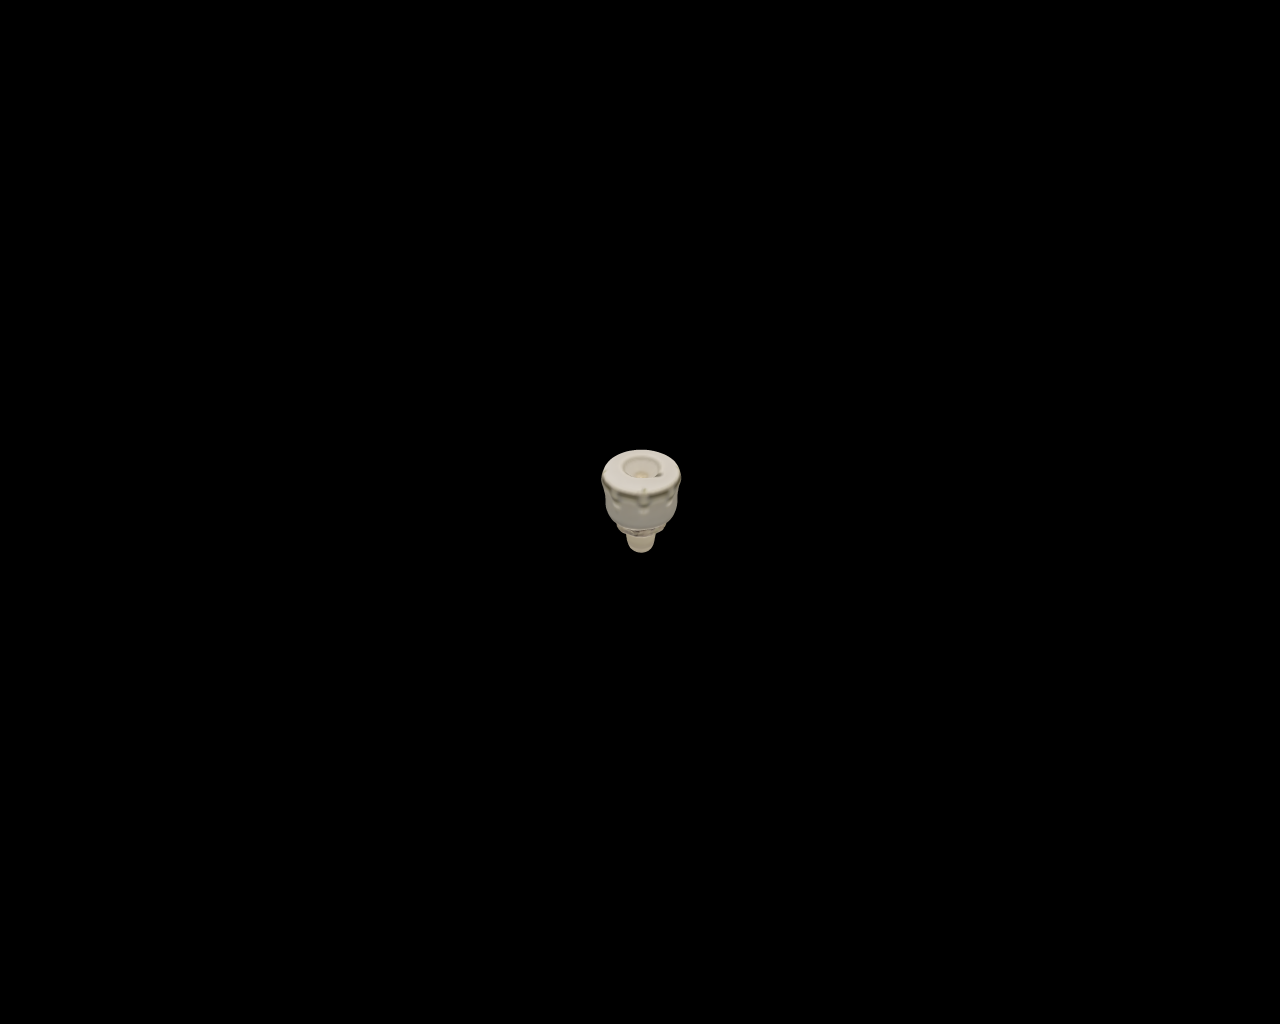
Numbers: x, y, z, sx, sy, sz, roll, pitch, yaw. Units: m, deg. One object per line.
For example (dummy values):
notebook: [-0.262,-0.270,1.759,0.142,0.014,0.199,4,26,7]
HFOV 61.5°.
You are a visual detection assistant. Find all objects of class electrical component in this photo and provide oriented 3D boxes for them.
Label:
electrical component: [0.001,-0.003,0.650,0.048,0.062,0.048,0,35,0]
